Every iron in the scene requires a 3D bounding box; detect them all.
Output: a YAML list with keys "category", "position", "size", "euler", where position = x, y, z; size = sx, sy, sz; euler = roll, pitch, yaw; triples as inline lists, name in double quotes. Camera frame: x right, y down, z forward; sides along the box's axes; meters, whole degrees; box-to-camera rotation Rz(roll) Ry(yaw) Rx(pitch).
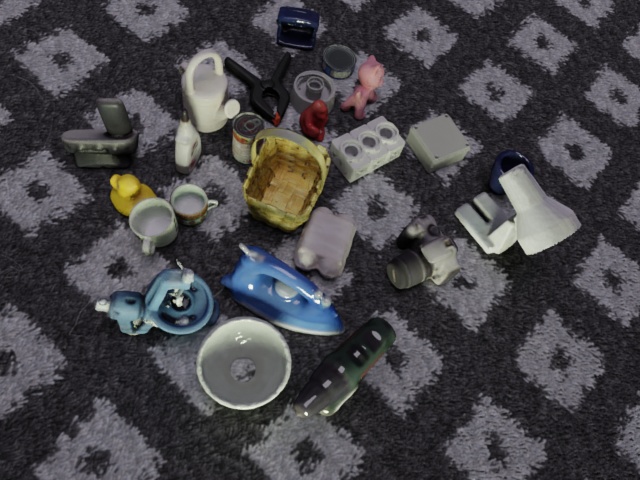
- category: "iron"
  position: [-0.055, 0.091, 1.082]
  size: [0.258, 0.141, 0.119]
  euler: [28, 63, 4]

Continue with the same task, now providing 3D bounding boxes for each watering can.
- category: "watering can"
  position: [-0.239, -0.324, 1.225]
  size: [0.173, 0.194, 0.101]
  euler: [25, 63, 3]

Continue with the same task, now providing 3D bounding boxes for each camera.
- category: "camera"
  position: [0.202, 0.031, 1.180]
  size: [0.137, 0.101, 0.143]
  euler: [-23, 70, -19]

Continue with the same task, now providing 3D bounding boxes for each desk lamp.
- category: "desk lamp"
  position: [0.408, -0.050, 1.192]
  size: [0.118, 0.213, 0.203]
  euler: [-32, 73, -22]

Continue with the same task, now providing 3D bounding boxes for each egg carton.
- category: "egg carton"
  position: [0.011, 0.004, 1.177]
  size: [0.107, 0.069, 0.150]
  euler: [18, 62, 0]

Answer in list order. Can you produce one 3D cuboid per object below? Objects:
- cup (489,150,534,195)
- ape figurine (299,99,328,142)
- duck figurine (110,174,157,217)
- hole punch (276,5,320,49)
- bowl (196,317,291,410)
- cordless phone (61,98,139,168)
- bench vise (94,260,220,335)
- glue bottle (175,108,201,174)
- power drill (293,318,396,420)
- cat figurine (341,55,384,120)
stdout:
- category: "cup"
  position: [0.428, -0.132, 1.303]
  size: [0.092, 0.095, 0.117]
  euler: [-1, 64, -10]
- category: "ape figurine"
  position: [-0.007, -0.281, 1.302]
  size: [0.076, 0.092, 0.078]
  euler: [41, 65, 11]
- category: "duck figurine"
  position: [-0.375, -0.095, 1.149]
  size: [0.104, 0.086, 0.077]
  euler: [28, 63, 5]
- category: "hole punch"
  position: [-0.056, -0.545, 1.423]
  size: [0.109, 0.091, 0.101]
  euler: [8, 63, -6]
- category: "bowl"
  position: [-0.137, 0.228, 1.038]
  size: [0.167, 0.074, 0.167]
  euler: [4, 63, -8]
- category: "cordless phone"
  position: [-0.446, -0.229, 1.147]
  size: [0.148, 0.185, 0.094]
  euler: [-5, 65, -12]
- category: "bench vise"
  position: [-0.279, 0.111, 0.989]
  size: [0.208, 0.219, 0.121]
  euler: [-17, 68, -17]
- category: "glue bottle"
  position: [-0.273, -0.210, 1.175]
  size: [0.037, 0.173, 0.078]
  euler: [16, 62, -1]
- category: "power drill"
  position: [0.032, 0.237, 0.988]
  size: [0.075, 0.208, 0.230]
  euler: [43, 65, 12]
- category: "cat figurine"
  position: [0.109, -0.369, 1.350]
  size: [0.067, 0.117, 0.128]
  euler: [29, 63, 5]
